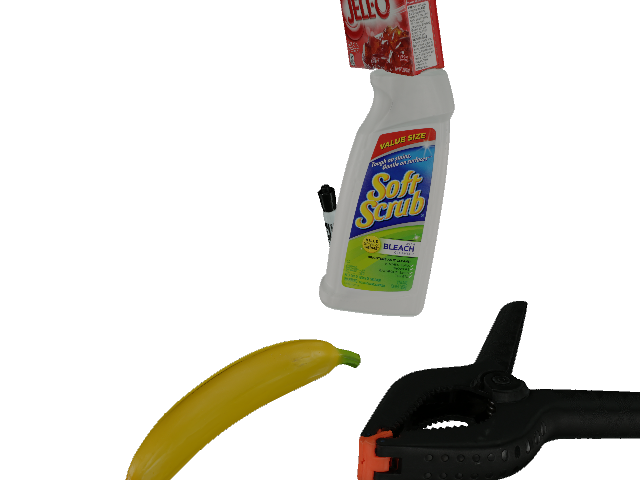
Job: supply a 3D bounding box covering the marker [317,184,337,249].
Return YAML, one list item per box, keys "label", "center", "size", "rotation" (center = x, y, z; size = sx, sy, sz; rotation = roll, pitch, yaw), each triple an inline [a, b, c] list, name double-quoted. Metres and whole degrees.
- label: "marker"
  center: [0.016, -0.007, 1.186]
  size: [0.020, 0.121, 0.020]
  rotation: [-10, 28, 5]

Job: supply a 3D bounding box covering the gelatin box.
- label: "gelatin box"
  center: [0.046, -0.155, 0.739]
  size: [0.030, 0.073, 0.089]
  rotation: [-18, 21, -24]

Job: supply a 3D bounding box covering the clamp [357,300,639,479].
- label: "clamp"
  center: [0.103, 0.092, 0.633]
  size: [0.209, 0.036, 0.165]
  rotation: [-11, 26, -27]

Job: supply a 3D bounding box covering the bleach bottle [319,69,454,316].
- label: "bleach bottle"
  center: [0.061, -0.059, 0.956]
  size: [0.102, 0.251, 0.068]
  rotation: [6, 20, 1]

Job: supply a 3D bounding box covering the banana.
- label: "banana"
  center: [-0.063, 0.121, 0.759]
  size: [0.198, 0.069, 0.037]
  rotation: [-30, 39, -1]
